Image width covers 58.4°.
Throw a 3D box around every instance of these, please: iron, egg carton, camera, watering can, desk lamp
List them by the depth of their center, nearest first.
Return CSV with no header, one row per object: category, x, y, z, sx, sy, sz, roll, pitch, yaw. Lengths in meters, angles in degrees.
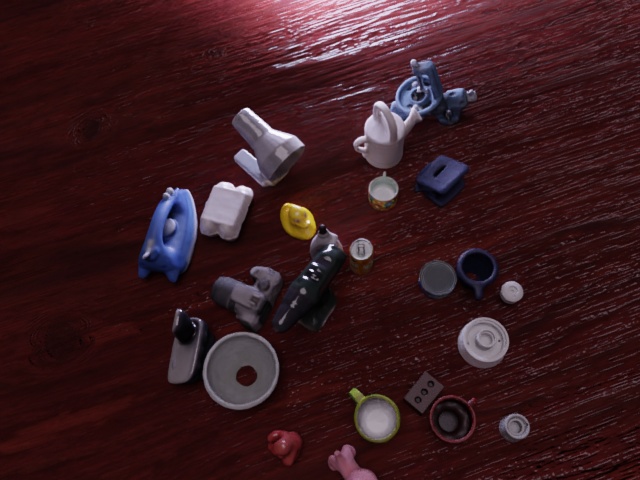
camera,-0.174,0.118,1.315,0.136,0.101,0.143,22,70,13
iron,-0.368,-0.036,1.371,0.118,0.141,0.258,6,68,7
desk lamp,-0.133,-0.215,1.392,0.203,0.214,0.118,41,75,18
watering can,0.165,-0.271,1.407,0.100,0.194,0.173,40,75,18
egg carton,-0.231,-0.071,1.416,0.107,0.069,0.150,13,69,9

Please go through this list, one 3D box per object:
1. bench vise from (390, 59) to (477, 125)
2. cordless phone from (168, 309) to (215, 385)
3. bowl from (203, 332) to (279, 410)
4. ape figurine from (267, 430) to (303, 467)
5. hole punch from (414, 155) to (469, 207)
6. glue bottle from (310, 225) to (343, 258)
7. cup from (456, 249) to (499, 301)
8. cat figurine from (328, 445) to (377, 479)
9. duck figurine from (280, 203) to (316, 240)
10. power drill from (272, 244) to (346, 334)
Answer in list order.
bench vise,0.284,-0.383,1.433,0.207,0.220,0.121,-16,67,-3
cordless phone,-0.297,0.229,1.231,0.094,0.185,0.147,1,67,5
bowl,-0.168,0.291,1.256,0.167,0.075,0.167,-1,67,3
ape figurine,-0.074,0.428,1.183,0.076,0.092,0.077,-17,67,-3
hole punch,0.296,-0.153,1.405,0.109,0.091,0.101,-43,71,-14
glue bottle,0.012,0.005,1.312,0.078,0.173,0.037,8,68,7
cup,0.351,0.090,1.297,0.091,0.095,0.118,0,67,4
cat figurine,0.070,0.471,1.141,0.067,0.118,0.127,-38,70,-11
duck figurine,-0.056,-0.056,1.390,0.077,0.086,0.104,-40,70,-12
power drill,-0.019,0.126,1.244,0.075,0.208,0.230,28,72,15
